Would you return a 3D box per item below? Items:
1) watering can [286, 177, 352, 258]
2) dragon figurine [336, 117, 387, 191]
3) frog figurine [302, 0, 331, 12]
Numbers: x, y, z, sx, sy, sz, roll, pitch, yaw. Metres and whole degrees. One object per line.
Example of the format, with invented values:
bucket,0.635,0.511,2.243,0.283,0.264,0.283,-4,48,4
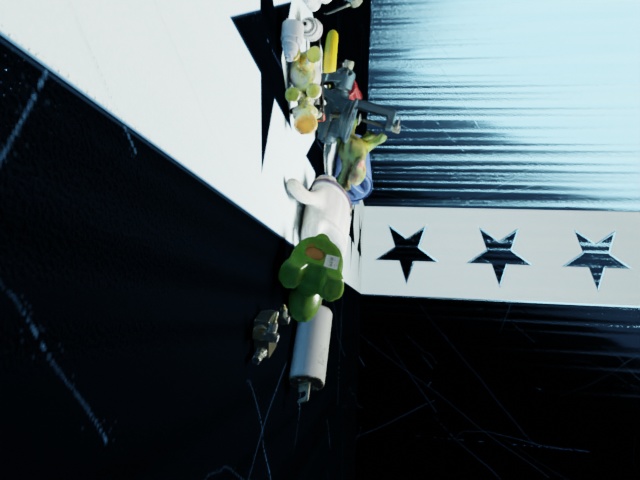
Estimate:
watering can,0.003,-0.058,1.149,0.230,0.104,0.340,-82,160,-44
dragon figurine,0.074,-0.246,1.579,0.243,0.121,0.413,-64,-164,2
frog figurine,0.000,-0.536,1.007,0.135,0.122,0.163,44,47,-32
